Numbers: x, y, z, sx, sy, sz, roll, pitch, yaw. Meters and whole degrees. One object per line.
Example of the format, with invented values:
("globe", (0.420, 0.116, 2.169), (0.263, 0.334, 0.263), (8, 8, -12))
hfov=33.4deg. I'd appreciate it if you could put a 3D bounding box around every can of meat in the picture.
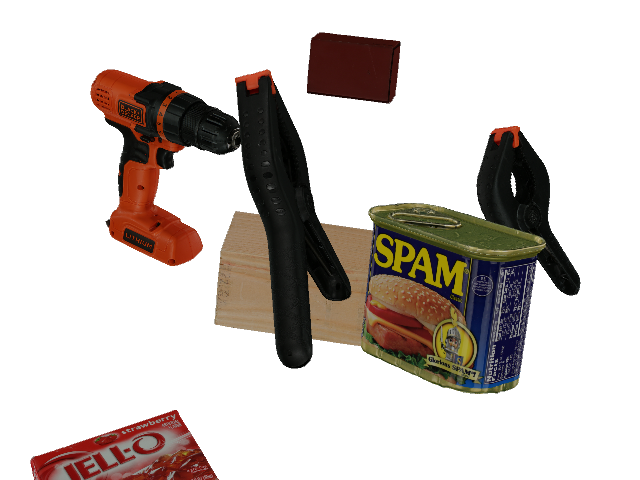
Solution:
("can of meat", (0.070, 0.031, 0.601), (0.057, 0.084, 0.102), (-8, 20, -41))

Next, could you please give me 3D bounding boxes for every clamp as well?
("clamp", (0.170, -0.012, 0.946), (0.120, 0.171, 0.039), (-26, 11, -40))
("clamp", (-0.022, -0.023, 0.807), (0.036, 0.210, 0.164), (-12, 5, 15))

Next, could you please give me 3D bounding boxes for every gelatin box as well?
("gelatin box", (-0.107, 0.135, 0.587), (0.089, 0.030, 0.073), (-15, 28, -20))

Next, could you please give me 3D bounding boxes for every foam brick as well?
("foam brick", (0.030, -0.158, 0.973), (0.078, 0.051, 0.053), (9, 18, 9))

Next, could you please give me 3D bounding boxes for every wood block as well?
("wood block", (0.004, 0.042, 1.078), (0.206, 0.090, 0.090), (8, 28, 1))

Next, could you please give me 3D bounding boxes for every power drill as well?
("power drill", (-0.158, -0.071, 1.102), (0.185, 0.188, 0.057), (25, 35, 29))
